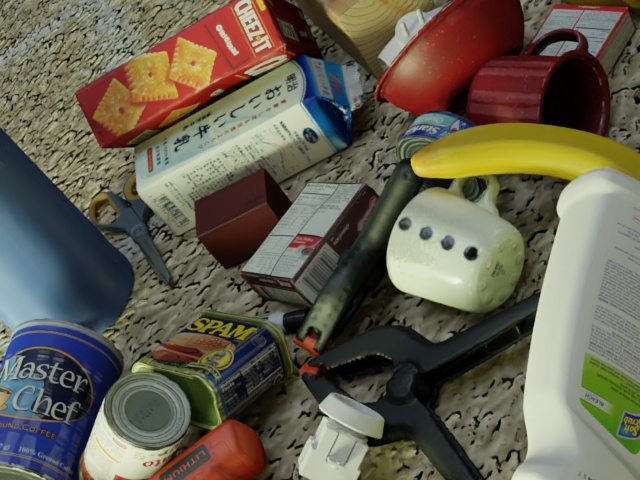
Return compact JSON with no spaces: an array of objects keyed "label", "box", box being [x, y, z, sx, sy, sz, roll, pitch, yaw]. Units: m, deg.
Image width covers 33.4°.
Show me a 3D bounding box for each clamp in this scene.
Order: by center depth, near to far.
[{"label":"clamp","box":[0.076,0.099,0.770,0.210,0.036,0.164,10,67,44]},{"label":"clamp","box":[0.036,0.013,0.840,0.039,0.120,0.171,28,73,17]}]

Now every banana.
[{"label":"banana","box":[0.169,-0.054,0.782,0.198,0.037,0.069,16,57,11]}]

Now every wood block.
[{"label":"wood block","box":[0.033,-0.261,1.111,0.090,0.090,0.206,-38,39,0]}]

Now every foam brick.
[{"label":"foam brick","box":[-0.070,-0.019,0.986,0.078,0.051,0.053,-24,42,16]}]

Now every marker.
[{"label":"marker","box":[-0.055,0.074,0.912,0.121,0.020,0.020,-10,47,29]}]

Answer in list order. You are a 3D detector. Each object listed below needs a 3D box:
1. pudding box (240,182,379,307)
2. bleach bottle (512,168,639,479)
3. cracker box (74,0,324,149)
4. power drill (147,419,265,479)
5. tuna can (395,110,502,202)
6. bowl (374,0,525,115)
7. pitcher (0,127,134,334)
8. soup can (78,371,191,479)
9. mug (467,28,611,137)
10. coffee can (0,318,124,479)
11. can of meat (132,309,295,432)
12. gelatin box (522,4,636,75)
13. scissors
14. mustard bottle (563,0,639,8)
[{"label":"pudding box","box":[-0.006,0.001,0.918,0.113,0.039,0.090,-52,28,-20]},{"label":"bleach bottle","box":[0.171,0.081,0.674,0.250,0.102,0.068,-65,9,-28]},{"label":"cracker box","box":[-0.117,-0.167,1.087,0.214,0.072,0.164,-26,-1,14]},{"label":"power drill","box":[-0.047,0.214,0.741,0.184,0.057,0.188,-36,39,1]},{"label":"tuna can","box":[0.106,-0.065,0.872,0.086,0.086,0.033,13,59,43]},{"label":"bowl","box":[0.125,-0.158,0.930,0.162,0.162,0.055,-40,81,-3]},{"label":"pitcher","box":[-0.290,-0.016,0.998,0.149,0.242,0.145,18,62,38]},{"label":"soup can","box":[-0.143,0.155,0.823,0.102,0.068,0.068,119,162,-45]},{"label":"mug","box":[0.177,-0.118,0.862,0.082,0.093,0.117,12,79,49]},{"label":"coffee can","box":[-0.234,0.152,0.905,0.103,0.102,0.140,-13,46,28]},{"label":"can of meat","box":[-0.087,0.104,0.853,0.102,0.057,0.083,6,30,41]},{"label":"gelatin box","box":[0.219,-0.163,0.924,0.073,0.030,0.089,14,62,42]},{"label":"scissors","box":[-0.175,-0.022,1.096,0.096,0.016,0.202,-49,41,-13]},{"label":"mustard bottle","box":[0.250,-0.256,0.967,0.096,0.058,0.192,-33,40,0]}]
